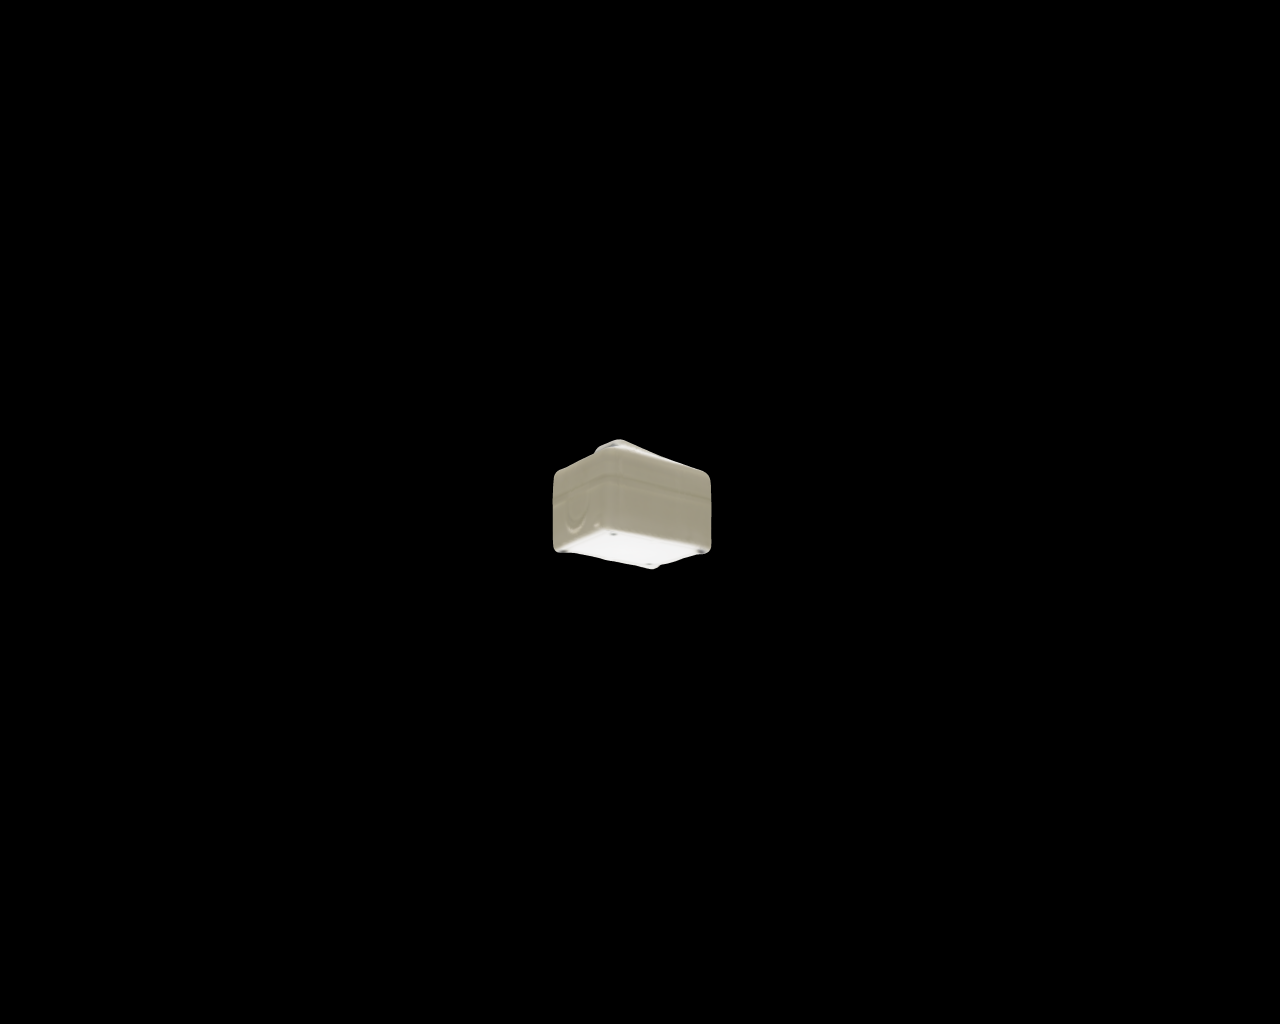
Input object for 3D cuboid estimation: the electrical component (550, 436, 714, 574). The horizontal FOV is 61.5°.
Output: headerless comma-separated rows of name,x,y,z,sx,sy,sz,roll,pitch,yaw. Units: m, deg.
electrical component,0.001,-0.003,0.650,0.096,0.061,0.061,13,-22,-36
